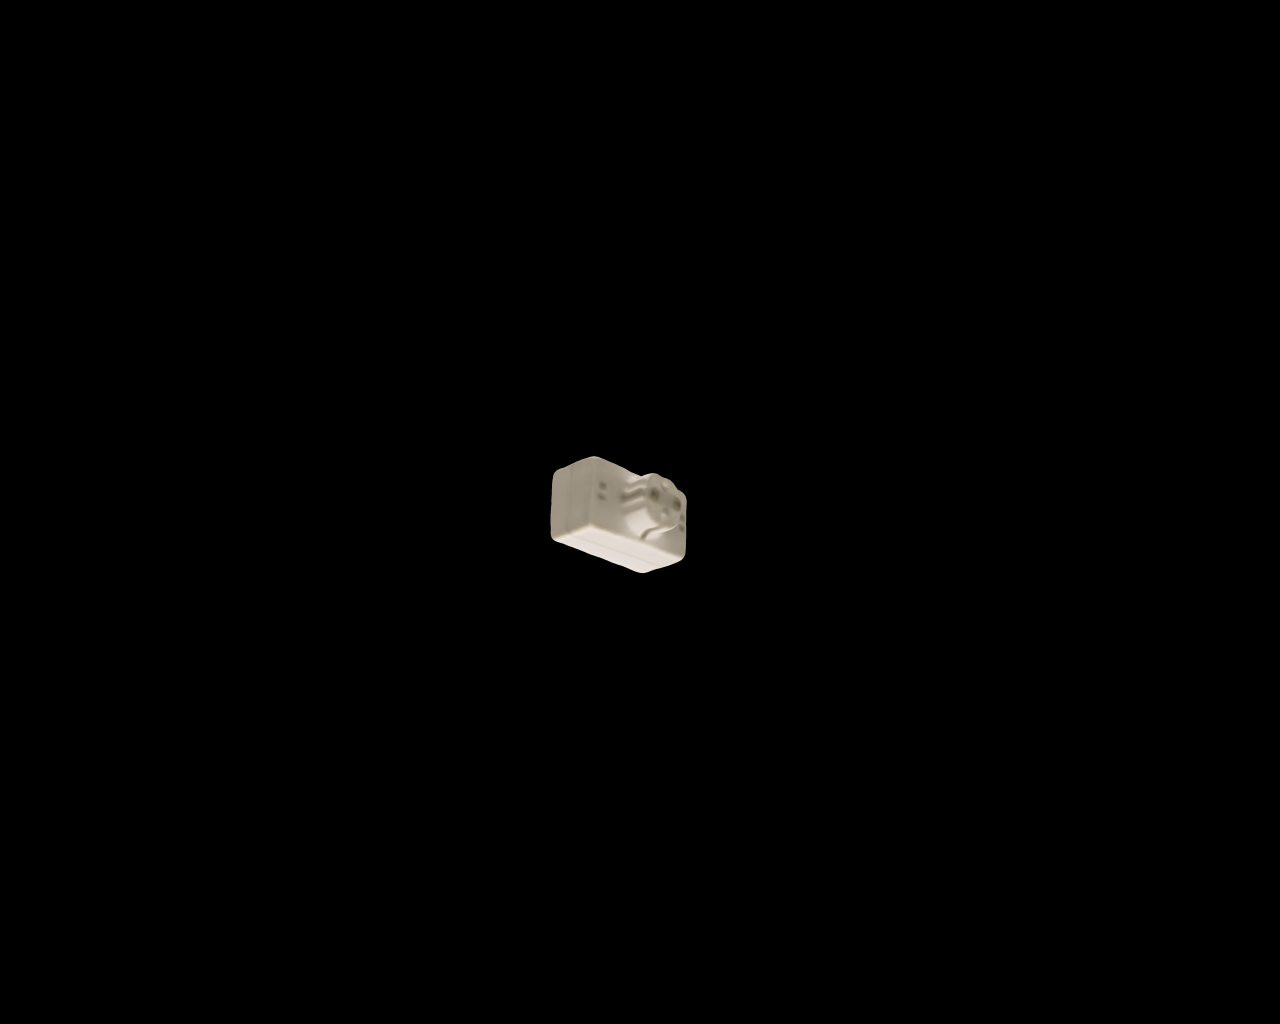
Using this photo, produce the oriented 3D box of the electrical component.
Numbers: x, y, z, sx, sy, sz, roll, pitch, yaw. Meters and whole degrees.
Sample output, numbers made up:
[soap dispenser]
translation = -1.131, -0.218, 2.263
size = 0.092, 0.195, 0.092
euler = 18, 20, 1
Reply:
[electrical component]
translation = 0.001, -0.003, 0.650
size = 0.075, 0.047, 0.083
euler = -21, -31, 40
